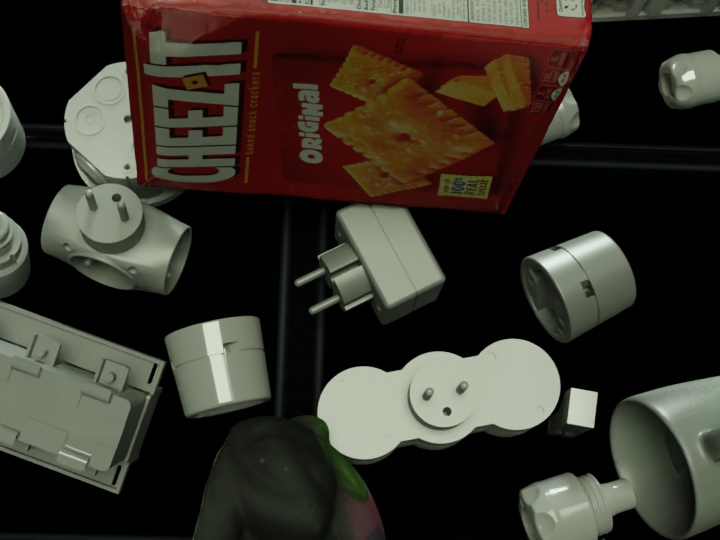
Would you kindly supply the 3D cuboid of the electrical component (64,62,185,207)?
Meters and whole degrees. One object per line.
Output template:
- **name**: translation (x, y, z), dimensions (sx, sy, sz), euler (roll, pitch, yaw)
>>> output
- **electrical component**: translation (-0.136, -0.081, 0.649), dimensions (0.080, 0.051, 0.080), euler (1, 75, -2)

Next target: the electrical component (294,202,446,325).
- **electrical component**: translation (0.000, 0.000, 0.634), dimensions (0.077, 0.047, 0.065), euler (-26, 77, -9)

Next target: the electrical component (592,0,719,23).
- **electrical component**: translation (0.208, -0.217, 0.694), dimensions (0.150, 0.061, 0.089), euler (-4, 75, -3)

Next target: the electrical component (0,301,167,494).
- **electrical component**: translation (-0.180, 0.068, 0.596), dimensions (0.121, 0.063, 0.078), euler (20, 91, 3)

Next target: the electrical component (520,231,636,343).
- **electrical component**: translation (0.129, 0.008, 0.634), dimensions (0.047, 0.055, 0.055), euler (-24, 77, -12)

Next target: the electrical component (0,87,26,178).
- **electrical component**: translation (-0.232, -0.084, 0.648), dimensions (0.055, 0.047, 0.055), euler (1, 75, -2)

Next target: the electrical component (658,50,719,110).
- **electrical component**: translation (0.224, -0.123, 0.684), dimensions (0.061, 0.035, 0.035), euler (-12, 76, -8)

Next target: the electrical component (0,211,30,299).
- **electrical component**: translation (-0.211, -0.013, 0.617), dimensions (0.040, 0.078, 0.040), euler (6, 64, -12)

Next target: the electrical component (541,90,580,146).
- **electrical component**: translation (0.104, -0.092, 0.670), dimensions (0.061, 0.035, 0.035), euler (-21, 77, -5)

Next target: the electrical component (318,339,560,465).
- **electrical component**: translation (0.045, 0.072, 0.603), dimensions (0.138, 0.073, 0.052), euler (-10, 75, -5)

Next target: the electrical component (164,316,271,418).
- **electrical component**: translation (-0.080, 0.056, 0.613), dimensions (0.055, 0.055, 0.047), euler (-12, 79, -6)

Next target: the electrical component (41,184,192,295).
- **electrical component**: translation (-0.142, -0.024, 0.619), dimensions (0.077, 0.079, 0.044), euler (19, 68, 3)

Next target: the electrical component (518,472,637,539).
- **electrical component**: translation (0.124, 0.134, 0.605), dimensions (0.062, 0.043, 0.043), euler (-16, 76, -8)
